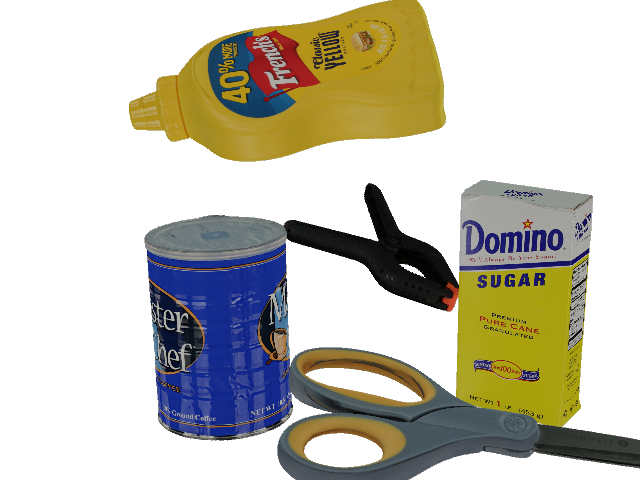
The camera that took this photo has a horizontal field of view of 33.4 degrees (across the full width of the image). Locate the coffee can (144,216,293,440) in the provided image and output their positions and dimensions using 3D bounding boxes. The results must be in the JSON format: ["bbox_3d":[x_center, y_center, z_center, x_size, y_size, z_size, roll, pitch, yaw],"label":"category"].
[{"bbox_3d":[-0.074,0.062,0.787,0.103,0.140,0.103,-2,15,0],"label":"coffee can"}]

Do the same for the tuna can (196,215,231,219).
[{"bbox_3d":[-0.103,0.016,1.060,0.086,0.034,0.086,2,44,-2],"label":"tuna can"}]

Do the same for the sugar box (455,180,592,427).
[{"bbox_3d":[0.153,0.048,0.816,0.093,0.176,0.048,10,24,32],"label":"sugar box"}]

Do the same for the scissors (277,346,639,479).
[{"bbox_3d":[0.069,0.092,0.455,0.202,0.016,0.096,16,34,23],"label":"scissors"}]

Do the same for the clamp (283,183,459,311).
[{"bbox_3d":[0.069,0.014,1.239,0.164,0.036,0.210,-20,50,-38],"label":"clamp"}]

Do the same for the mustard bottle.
[{"bbox_3d":[-0.024,-0.095,0.664,0.191,0.096,0.058,-11,-37,2],"label":"mustard bottle"}]
